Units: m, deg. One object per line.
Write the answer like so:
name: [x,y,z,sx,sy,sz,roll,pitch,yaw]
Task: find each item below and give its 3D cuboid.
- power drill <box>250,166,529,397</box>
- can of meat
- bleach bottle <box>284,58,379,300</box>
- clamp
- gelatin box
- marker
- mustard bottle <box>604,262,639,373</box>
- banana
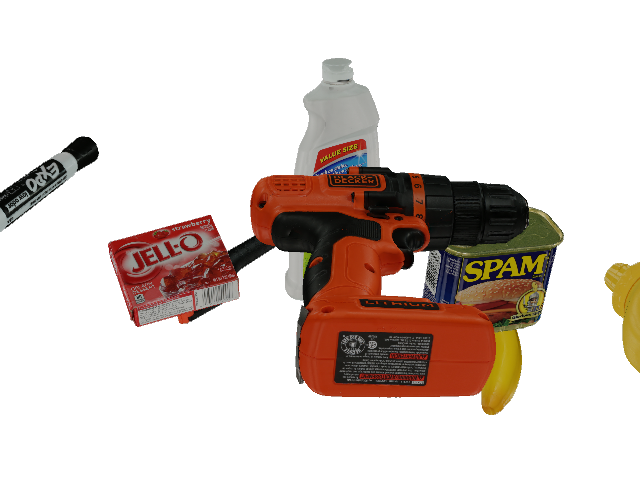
power drill: [0.051,0.017,0.643,0.184,0.057,0.187,-1,30,-4]
can of meat: [0.133,0.026,0.846,0.102,0.084,0.057,-6,34,-16]
bleach bottle: [0.010,-0.063,1.106,0.102,0.251,0.068,-2,24,-1]
clamp: [-0.118,0.032,1.248,0.120,0.039,0.171,-6,38,18]
gelatin box: [-0.118,0.023,0.856,0.089,0.073,0.030,-15,-39,-16]
marker: [-0.173,-0.035,0.656,0.020,0.020,0.121,0,28,25]
mustard bottle: [0.238,0.062,0.631,0.096,0.058,0.192,-20,32,-20]
banana: [0.179,0.111,1.143,0.069,0.037,0.198,-24,35,3]
